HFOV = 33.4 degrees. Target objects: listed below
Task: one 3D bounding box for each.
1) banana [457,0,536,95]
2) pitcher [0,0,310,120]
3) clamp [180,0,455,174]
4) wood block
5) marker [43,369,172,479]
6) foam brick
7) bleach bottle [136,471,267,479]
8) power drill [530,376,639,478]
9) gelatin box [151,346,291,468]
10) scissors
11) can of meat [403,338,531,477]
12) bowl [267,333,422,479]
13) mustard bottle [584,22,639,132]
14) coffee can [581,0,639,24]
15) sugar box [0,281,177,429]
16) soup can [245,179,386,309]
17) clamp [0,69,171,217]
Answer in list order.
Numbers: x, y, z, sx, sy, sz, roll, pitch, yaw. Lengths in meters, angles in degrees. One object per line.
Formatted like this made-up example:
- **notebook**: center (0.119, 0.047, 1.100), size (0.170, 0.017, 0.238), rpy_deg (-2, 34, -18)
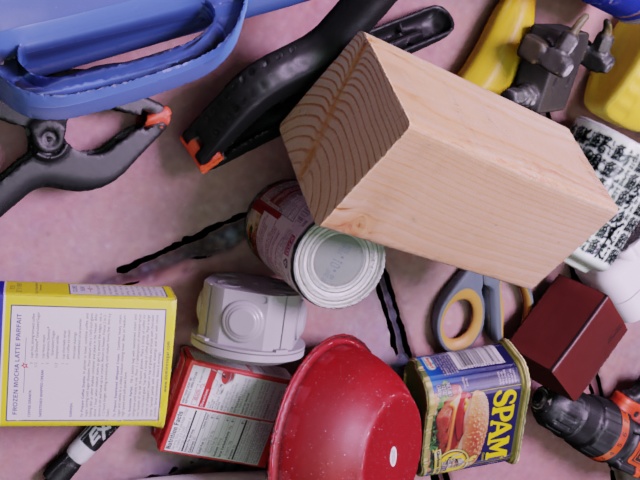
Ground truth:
- **banana**: center (0.093, -0.103, 0.774), size (0.197, 0.037, 0.069), rpy_deg (-39, 118, -6)
- **pitcher**: center (-0.102, -0.167, 0.625), size (0.242, 0.145, 0.149), rpy_deg (-17, 108, -19)
- **clamp**: center (0.003, -0.114, 0.710), size (0.210, 0.164, 0.036), rpy_deg (-36, 77, 13)
- **wood block**: center (0.087, -0.046, 0.703), size (0.205, 0.090, 0.091), rpy_deg (16, 130, -39)
- **marker**: center (-0.153, 0.132, 0.762), size (0.121, 0.020, 0.020), rpy_deg (-47, 116, -2)
- **foam brick**: center (0.196, 0.078, 0.849), size (0.078, 0.051, 0.053), rpy_deg (-50, 131, -12)
- **bleach bottle**: center (-0.137, 0.213, 0.770), size (0.250, 0.068, 0.102), rpy_deg (5, 106, -20)
- **power drill**: center (0.283, 0.109, 0.902), size (0.184, 0.057, 0.188), rpy_deg (28, 97, -29)
- **gelatin box**: center (-0.071, 0.124, 0.786), size (0.089, 0.030, 0.073), rpy_deg (15, 101, -24)
- **scissors**: center (0.116, 0.005, 0.828), size (0.096, 0.016, 0.202), rpy_deg (-24, 113, -13)
- **can of meat**: center (0.111, 0.133, 0.835), size (0.083, 0.057, 0.102), rpy_deg (-7, 122, -15)
- **bowl**: center (0.029, 0.151, 0.770), size (0.161, 0.055, 0.162), rpy_deg (-16, 109, -56)
- **mustard bottle**: center (0.304, -0.107, 0.842), size (0.191, 0.058, 0.096), rpy_deg (22, 98, -25)
- **coffee can**: center (0.183, -0.222, 0.735), size (0.140, 0.103, 0.103), rpy_deg (18, 99, -25)
- **sugar box**: center (-0.188, 0.075, 0.708), size (0.176, 0.048, 0.093), rpy_deg (4, 99, -13)
- **soup can**: center (-0.005, 0.001, 0.733), size (0.068, 0.102, 0.068), rpy_deg (-6, 107, -20)
- **clamp**: center (-0.181, -0.055, 0.683), size (0.171, 0.039, 0.120), rpy_deg (-4, 108, -20)
